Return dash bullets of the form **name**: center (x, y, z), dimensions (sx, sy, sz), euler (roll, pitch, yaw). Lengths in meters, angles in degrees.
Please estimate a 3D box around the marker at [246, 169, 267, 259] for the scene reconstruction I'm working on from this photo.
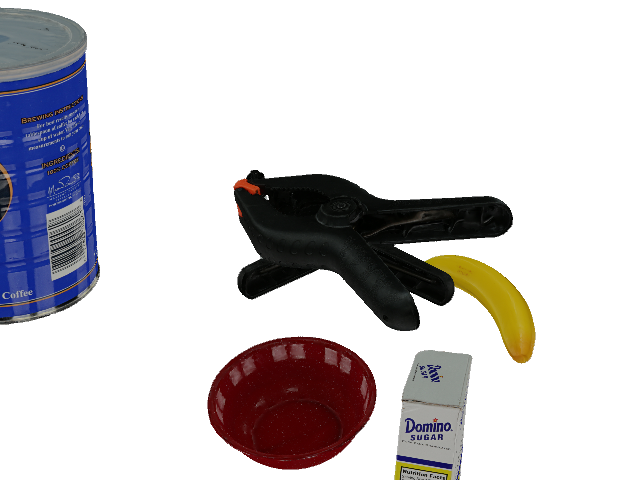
- **marker**: center (-0.060, -0.019, 1.111), dimensions (0.020, 0.121, 0.020), euler (-5, 32, 3)

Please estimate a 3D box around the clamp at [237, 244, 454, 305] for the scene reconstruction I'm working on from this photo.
- **clamp**: center (0.029, 0.006, 0.889), dimensions (0.164, 0.036, 0.210), euler (5, 20, 5)

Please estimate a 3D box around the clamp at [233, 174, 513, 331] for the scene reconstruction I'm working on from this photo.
- **clamp**: center (0.014, 0.000, 0.625), dimensions (0.172, 0.039, 0.120), euler (8, 31, 27)

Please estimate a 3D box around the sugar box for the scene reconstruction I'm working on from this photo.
- **sugar box**: center (0.073, 0.173, 0.736), dimensions (0.048, 0.176, 0.093), euler (5, 16, 11)

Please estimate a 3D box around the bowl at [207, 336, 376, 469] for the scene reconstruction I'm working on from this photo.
- **bowl**: center (-0.025, 0.166, 1.024), dimensions (0.162, 0.055, 0.162), euler (-4, 37, 3)

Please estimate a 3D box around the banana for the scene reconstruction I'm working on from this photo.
- **banana**: center (0.171, 0.061, 1.115), dimensions (0.069, 0.037, 0.198), euler (-38, 40, -12)

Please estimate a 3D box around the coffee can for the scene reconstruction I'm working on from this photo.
- **coffee can**: center (-0.172, -0.041, 0.567), dimensions (0.103, 0.140, 0.103), euler (2, 28, -1)
